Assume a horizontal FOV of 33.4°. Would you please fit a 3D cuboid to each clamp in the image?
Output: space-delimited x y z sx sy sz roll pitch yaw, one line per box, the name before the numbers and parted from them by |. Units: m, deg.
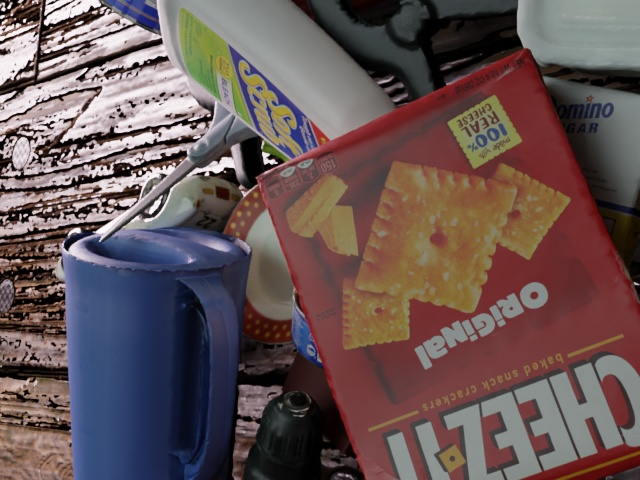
clamp | -0.066 -0.118 0.860 0.172 0.039 0.120 36 98 43
clamp | 0.072 -0.144 0.677 0.210 0.036 0.165 44 111 12

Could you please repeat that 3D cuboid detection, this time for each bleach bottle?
bleach bottle | -0.001 -0.088 0.683 0.251 0.068 0.102 42 154 25

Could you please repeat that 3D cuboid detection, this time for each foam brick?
foam brick | 0.022 0.102 0.713 0.078 0.051 0.053 40 111 43

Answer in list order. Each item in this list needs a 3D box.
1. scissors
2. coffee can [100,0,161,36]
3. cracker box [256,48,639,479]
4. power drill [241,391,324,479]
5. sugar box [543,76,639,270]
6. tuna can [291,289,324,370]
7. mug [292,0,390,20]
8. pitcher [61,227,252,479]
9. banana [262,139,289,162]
scissors | -0.086 -0.075 0.773 0.201 0.016 0.096 -33 40 -7
coffee can | -0.123 -0.256 0.903 0.140 0.102 0.103 -57 48 21
cracker box | 0.078 0.032 0.564 0.164 0.072 0.214 -23 78 15
power drill | -0.025 0.211 0.654 0.187 0.057 0.184 -90 7 -54
sugar box | 0.132 -0.001 0.613 0.093 0.048 0.176 17 91 27
tuna can | 0.024 0.052 0.695 0.086 0.086 0.034 39 134 43
mug | 0.016 -0.211 0.771 0.082 0.093 0.117 -10 40 39
pitcher | -0.116 0.117 0.768 0.145 0.149 0.243 6 103 10
banana | 0.012 -0.003 0.706 0.198 0.069 0.037 -111 21 -48
